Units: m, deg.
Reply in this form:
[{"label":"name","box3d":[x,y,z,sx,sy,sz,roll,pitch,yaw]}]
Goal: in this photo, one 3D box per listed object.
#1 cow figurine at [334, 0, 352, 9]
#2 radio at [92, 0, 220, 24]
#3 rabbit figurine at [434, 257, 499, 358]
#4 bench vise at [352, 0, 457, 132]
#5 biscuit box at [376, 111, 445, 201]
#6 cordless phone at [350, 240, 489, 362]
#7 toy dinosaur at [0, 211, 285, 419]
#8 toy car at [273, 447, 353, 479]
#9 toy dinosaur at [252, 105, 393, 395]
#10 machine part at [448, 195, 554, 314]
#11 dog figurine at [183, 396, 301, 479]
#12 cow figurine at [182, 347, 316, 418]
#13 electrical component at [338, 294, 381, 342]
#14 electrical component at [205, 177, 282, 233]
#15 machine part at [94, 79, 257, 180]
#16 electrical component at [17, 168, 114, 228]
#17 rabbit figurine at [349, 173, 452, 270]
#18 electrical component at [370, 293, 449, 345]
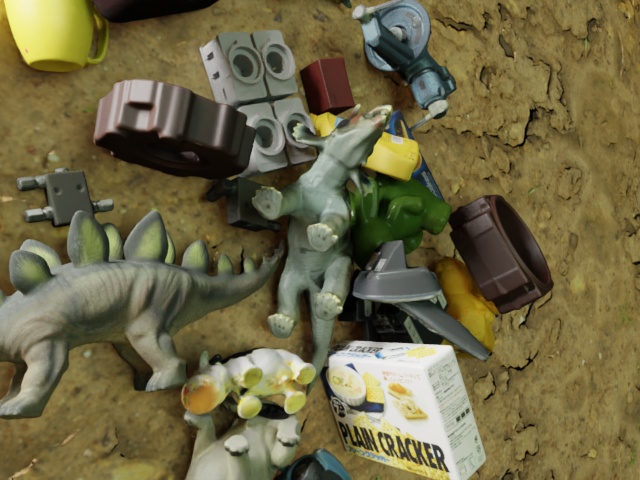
[{"label":"cow figurine","box3d":[-0.001,-0.420,0.828,0.195,0.085,0.127,-32,98,-39]},{"label":"radio","box3d":[-0.190,-0.336,0.624,0.131,0.073,0.230,59,29,-14]},{"label":"rabbit figurine","box3d":[0.251,0.112,0.934,0.162,0.122,0.173,15,57,-39]},{"label":"bench vise","box3d":[0.132,-0.304,0.878,0.240,0.129,0.223,7,71,-55]},{"label":"biscuit box","box3d":[0.143,-0.112,0.910,0.063,0.059,0.202,-41,109,-34]},{"label":"cordless phone","box3d":[0.135,0.088,0.712,0.184,0.146,0.088,38,85,-4]},{"label":"toy dinosaur","box3d":[-0.203,0.069,0.592,0.471,0.105,0.198,-2,80,-49]},{"label":"toy car","box3d":[-0.030,0.352,0.683,0.109,0.103,0.162,51,47,-23]},{"label":"toy dinosaur","box3d":[0.003,0.004,0.732,0.192,0.131,0.404,-51,152,-53]},{"label":"machine part","box3d":[0.328,0.020,0.962,0.201,0.087,0.201,-8,69,-56]},{"label":"dog figurine","box3d":[-0.101,0.303,0.655,0.172,0.121,0.190,5,98,-41]},{"label":"cow figurine","box3d":[-0.098,0.167,0.663,0.167,0.098,0.068,7,102,-36]},{"label":"electrical component","box3d":[0.069,0.108,0.830,0.075,0.048,0.119,-2,86,-38]},{"label":"electrical component","box3d":[-0.100,-0.049,0.713,0.102,0.045,0.078,7,72,-49]},{"label":"machine part","box3d":[-0.164,-0.115,0.607,0.179,0.179,0.056,14,79,-36]},{"label":"electrical component","box3d":[-0.280,-0.048,0.597,0.094,0.021,0.063,-12,91,-38]},{"label":"rabbit figurine","box3d":[0.102,-0.027,0.825,0.159,0.121,0.170,50,52,-12]},{"label":"electrical component","box3d":[0.145,0.117,0.827,0.134,0.058,0.114,-45,118,-41]}]
